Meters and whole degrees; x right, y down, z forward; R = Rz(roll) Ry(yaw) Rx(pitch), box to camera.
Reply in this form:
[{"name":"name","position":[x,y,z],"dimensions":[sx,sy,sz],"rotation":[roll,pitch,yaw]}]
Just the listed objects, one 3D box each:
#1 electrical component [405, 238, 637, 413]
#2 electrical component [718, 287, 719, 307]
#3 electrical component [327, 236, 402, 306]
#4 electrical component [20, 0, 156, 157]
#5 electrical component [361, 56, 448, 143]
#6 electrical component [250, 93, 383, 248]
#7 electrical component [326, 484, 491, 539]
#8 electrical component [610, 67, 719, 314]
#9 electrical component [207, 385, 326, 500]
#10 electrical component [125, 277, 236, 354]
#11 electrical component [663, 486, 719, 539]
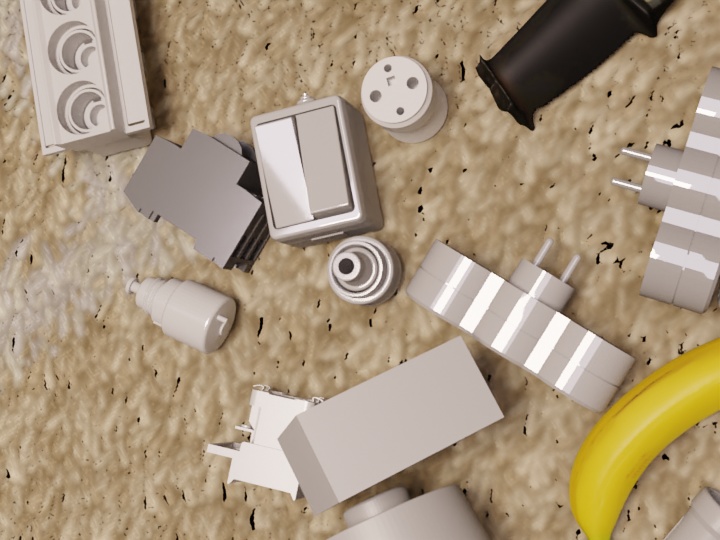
[{"name":"electrical component","position":[0.103,0.017,0.639],"dimensions":[0.138,0.052,0.073],"rotation":[32,95,15]},{"name":"electrical component","position":[0.238,0.013,0.612],"dimensions":[0.061,0.035,0.035],"rotation":[11,89,14]},{"name":"electrical component","position":[0.000,0.000,0.664],"dimensions":[0.043,0.062,0.043],"rotation":[-1,86,15]},{"name":"electrical component","position":[-0.179,-0.142,0.723],"dimensions":[0.079,0.063,0.121],"rotation":[-12,83,14]},{"name":"electrical component","position":[0.028,-0.105,0.668],"dimensions":[0.045,0.055,0.045],"rotation":[-1,86,15]},{"name":"electrical component","position":[-0.029,-0.067,0.678],"dimensions":[0.062,0.061,0.096],"rotation":[-12,83,14]},{"name":"electrical component","position":[0.020,0.161,0.626],"dimensions":[0.108,0.108,0.060],"rotation":[-28,73,12]},{"name":"electrical component","position":[0.184,-0.051,0.622],"dimensions":[0.074,0.052,0.138],"rotation":[18,91,16]},{"name":"electrical component","position":[-0.049,0.108,0.681],"dimensions":[0.081,0.042,0.063],"rotation":[10,85,15]},{"name":"electrical component","position":[-0.118,0.025,0.706],"dimensions":[0.078,0.040,0.040],"rotation":[23,92,16]},{"name":"electrical component","position":[0.197,0.153,0.610],"dimensions":[0.040,0.040,0.046],"rotation":[41,104,14]}]
